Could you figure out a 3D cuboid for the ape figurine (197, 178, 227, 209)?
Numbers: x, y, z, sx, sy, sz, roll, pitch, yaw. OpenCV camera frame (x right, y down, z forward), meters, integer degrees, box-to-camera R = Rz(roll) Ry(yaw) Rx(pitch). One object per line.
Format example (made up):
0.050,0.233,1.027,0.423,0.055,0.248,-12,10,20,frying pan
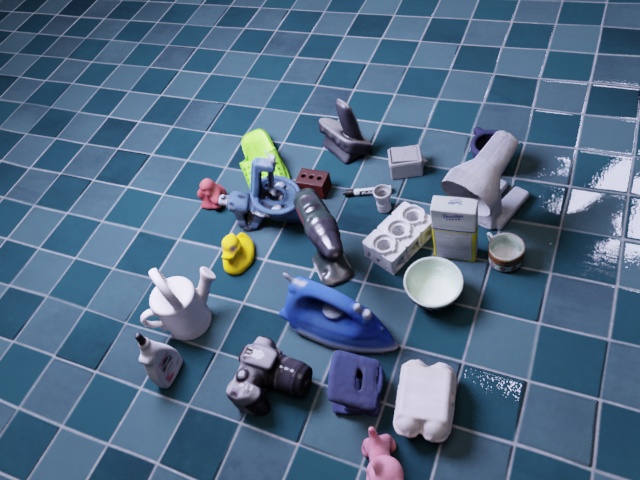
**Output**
-0.280,-0.122,1.466,0.076,0.092,0.077,-31,53,-11,ape figurine

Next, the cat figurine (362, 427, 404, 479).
0.105,0.383,0.977,0.067,0.118,0.127,-16,52,1,cat figurine

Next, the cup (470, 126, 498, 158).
0.399,-0.209,1.373,0.091,0.095,0.117,-22,52,-4,cup

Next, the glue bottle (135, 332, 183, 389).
-0.334,0.233,1.157,0.037,0.173,0.078,7,56,19,glue bottle

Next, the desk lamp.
0.361,-0.120,1.238,0.117,0.214,0.203,32,66,31,desk lamp

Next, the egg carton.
0.195,0.295,1.054,0.107,0.069,0.150,3,54,15,egg carton

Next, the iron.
0.036,0.142,1.161,0.257,0.142,0.119,18,59,25,iron

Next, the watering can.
-0.304,0.121,1.221,0.100,0.194,0.173,25,63,28,watering can

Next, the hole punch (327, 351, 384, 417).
0.069,0.270,1.088,0.101,0.091,0.108,0,53,13,hole punch

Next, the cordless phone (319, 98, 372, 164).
0.054,-0.303,1.467,0.094,0.185,0.147,-39,55,-17,cordless phone

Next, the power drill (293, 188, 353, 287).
0.011,0.004,1.228,0.075,0.209,0.229,-24,52,-5,power drill

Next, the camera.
-0.095,0.269,1.121,0.136,0.101,0.143,13,57,22,camera

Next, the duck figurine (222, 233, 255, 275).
-0.200,0.019,1.344,0.077,0.086,0.104,8,56,18,duck figurine

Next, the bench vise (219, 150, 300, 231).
-0.142,-0.106,1.340,0.207,0.220,0.121,-17,51,0,bench vise
